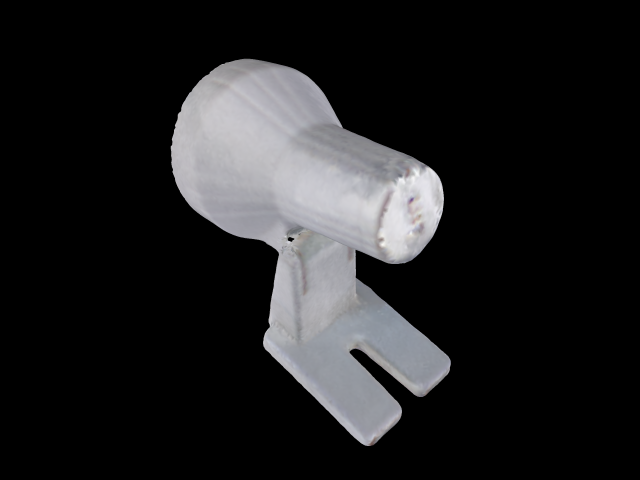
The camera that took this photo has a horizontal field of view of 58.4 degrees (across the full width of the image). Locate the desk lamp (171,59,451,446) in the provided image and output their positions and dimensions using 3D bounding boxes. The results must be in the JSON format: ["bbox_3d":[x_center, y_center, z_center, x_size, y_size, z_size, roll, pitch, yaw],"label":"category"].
[{"bbox_3d":[0.004,0.001,0.400,0.118,0.214,0.202,-36,58,-27],"label":"desk lamp"}]
